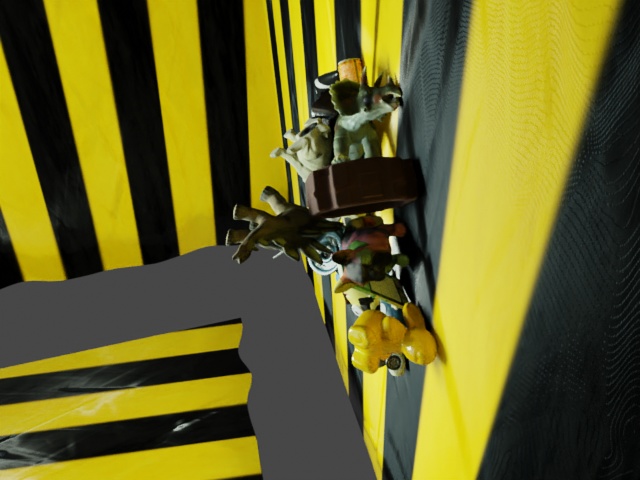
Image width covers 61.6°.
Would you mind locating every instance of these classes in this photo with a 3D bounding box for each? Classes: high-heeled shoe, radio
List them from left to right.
[{"bbox_3d":[0.041,-0.354,1.413,0.249,0.086,0.145,-148,43,-85],"label":"high-heeled shoe"},{"bbox_3d":[0.041,-0.253,1.335,0.131,0.073,0.229,-52,-31,-40],"label":"radio"}]

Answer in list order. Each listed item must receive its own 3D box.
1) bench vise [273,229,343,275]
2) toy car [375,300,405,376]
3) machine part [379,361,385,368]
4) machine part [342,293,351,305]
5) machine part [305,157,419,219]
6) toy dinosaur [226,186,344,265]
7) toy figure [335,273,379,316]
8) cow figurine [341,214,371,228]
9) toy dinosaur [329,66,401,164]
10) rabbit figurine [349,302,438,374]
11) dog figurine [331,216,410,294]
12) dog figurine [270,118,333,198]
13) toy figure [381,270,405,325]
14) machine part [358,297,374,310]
[{"bbox_3d":[-0.009,0.003,1.389,0.129,0.240,0.224,-43,62,28],"label":"bench vise"},{"bbox_3d":[0.178,0.241,1.350,0.073,0.056,0.201,-111,12,-82],"label":"toy car"},{"bbox_3d":[0.156,0.275,1.474,0.079,0.079,0.242,-109,11,-46],"label":"machine part"},{"bbox_3d":[0.087,0.122,1.766,0.179,0.056,0.179,-39,-66,-90],"label":"machine part"},{"bbox_3d":[0.076,-0.100,1.046,0.201,0.201,0.087,139,122,-82],"label":"machine part"},{"bbox_3d":[-0.055,-0.029,1.162,0.471,0.199,0.105,-44,-24,-63],"label":"toy dinosaur"},{"bbox_3d":[0.101,0.128,1.476,0.180,0.089,0.082,61,-159,5],"label":"toy figure"},{"bbox_3d":[0.085,-0.086,1.444,0.195,0.085,0.127,-109,5,-58],"label":"cow figurine"},{"bbox_3d":[0.081,-0.226,1.188,0.404,0.131,0.192,96,174,-79],"label":"toy dinosaur"},{"bbox_3d":[0.165,0.209,1.111,0.162,0.173,0.121,-35,-55,-48],"label":"rabbit figurine"},{"bbox_3d":[0.079,0.029,1.104,0.192,0.219,0.108,15,116,39],"label":"dog figurine"},{"bbox_3d":[0.004,-0.177,1.262,0.190,0.121,0.172,47,154,-24],"label":"dog figurine"},{"bbox_3d":[0.168,0.138,1.276,0.064,0.058,0.154,-47,46,45],"label":"toy figure"},{"bbox_3d":[0.127,0.211,1.342,0.084,0.039,0.138,-3,-99,-84],"label":"machine part"}]
